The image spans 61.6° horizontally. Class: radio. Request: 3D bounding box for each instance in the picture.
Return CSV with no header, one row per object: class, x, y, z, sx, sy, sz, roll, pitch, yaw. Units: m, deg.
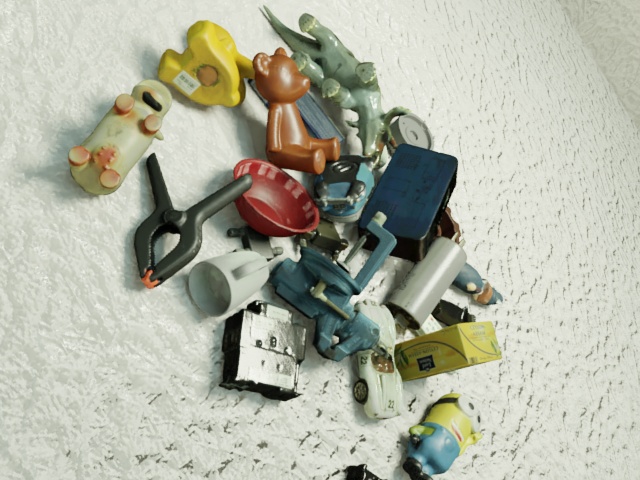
radio,0.173,-0.075,1.026,0.131,0.073,0.229,16,59,21

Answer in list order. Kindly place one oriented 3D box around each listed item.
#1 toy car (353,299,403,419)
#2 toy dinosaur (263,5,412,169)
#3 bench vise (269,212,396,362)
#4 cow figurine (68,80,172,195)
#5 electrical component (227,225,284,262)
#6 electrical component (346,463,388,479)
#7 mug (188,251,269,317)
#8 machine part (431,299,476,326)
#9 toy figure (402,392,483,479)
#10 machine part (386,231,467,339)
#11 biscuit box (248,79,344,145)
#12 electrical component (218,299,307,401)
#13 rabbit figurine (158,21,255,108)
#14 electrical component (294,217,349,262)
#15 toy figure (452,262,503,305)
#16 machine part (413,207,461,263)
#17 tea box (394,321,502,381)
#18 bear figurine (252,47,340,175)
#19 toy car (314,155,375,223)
toy car,0.094,0.195,0.900,0.073,0.056,0.202,14,60,-33
toy dinosaur,0.042,-0.330,1.091,0.405,0.131,0.192,57,13,24
bench vise,0.050,0.066,0.855,0.224,0.128,0.240,35,77,11
cow figurine,-0.271,-0.145,0.752,0.085,0.127,0.195,36,64,-19
electrical component,-0.102,0.005,0.863,0.094,0.021,0.063,-1,68,-40
electrical component,0.083,0.393,0.793,0.119,0.048,0.075,42,48,-12
mug,-0.118,0.049,0.774,0.081,0.109,0.107,56,33,4
machine part,0.266,0.158,1.074,0.138,0.039,0.084,32,56,-25
toy figure,0.202,0.327,0.903,0.180,0.089,0.082,-36,121,-35
machine part,0.198,0.078,0.994,0.079,0.079,0.243,45,70,-12
biscuit box,-0.046,-0.245,1.015,0.202,0.059,0.063,52,47,-6
electrical component,-0.080,0.156,0.777,0.115,0.058,0.134,25,54,-30
rabbit figurine,-0.173,-0.310,0.913,0.162,0.122,0.173,27,34,-29
electrical component,-0.001,-0.003,0.938,0.102,0.045,0.078,15,31,-37
toy figure,0.332,0.096,1.148,0.154,0.058,0.064,38,54,-24
machine part,0.217,-0.021,1.116,0.179,0.056,0.179,19,56,-30
tea box,0.208,0.192,0.916,0.098,0.170,0.068,4,67,-40
bear figurine,-0.042,-0.222,0.912,0.120,0.132,0.195,-44,138,-59
toy car,0.046,-0.084,0.965,0.162,0.109,0.102,-79,163,-53
